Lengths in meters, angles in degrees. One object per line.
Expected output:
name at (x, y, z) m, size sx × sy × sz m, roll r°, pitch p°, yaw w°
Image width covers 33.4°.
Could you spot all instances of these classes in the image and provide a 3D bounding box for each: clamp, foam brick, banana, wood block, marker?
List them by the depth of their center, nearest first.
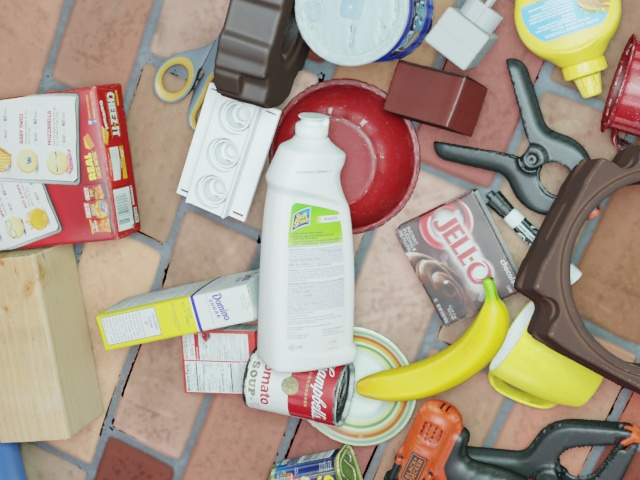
foam brick at (0.111, -0.135, 1.022) m, size 0.078 × 0.052 × 0.051 m, roll 20°, pitch 95°, yaw 35°
clamp at (0.195, -0.076, 1.033) m, size 0.120 × 0.039 × 0.171 m, roll -41°, pitch 81°, yaw 25°
marker at (0.209, -0.003, 1.053) m, size 0.121 × 0.020 × 0.020 m, roll 45°, pitch 109°, yaw 4°
banana at (0.123, 0.115, 1.064) m, size 0.069 × 0.037 × 0.198 m, roll 49°, pitch 116°, yaw 3°
clamp at (0.236, 0.251, 1.085) m, size 0.210 × 0.036 × 0.164 m, roll -27°, pitch 93°, yaw 23°
wood block at (-0.316, 0.112, 1.189) m, size 0.090 × 0.090 × 0.206 m, roll -6°, pitch 99°, yaw 17°

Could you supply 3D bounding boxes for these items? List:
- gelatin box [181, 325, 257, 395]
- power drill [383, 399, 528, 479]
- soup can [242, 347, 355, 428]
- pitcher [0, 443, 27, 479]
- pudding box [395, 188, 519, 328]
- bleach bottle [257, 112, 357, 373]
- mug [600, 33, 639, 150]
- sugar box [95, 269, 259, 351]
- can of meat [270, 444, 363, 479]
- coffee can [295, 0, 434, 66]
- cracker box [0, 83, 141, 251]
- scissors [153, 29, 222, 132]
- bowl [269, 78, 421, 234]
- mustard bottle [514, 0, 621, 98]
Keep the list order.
gelatin box at (-0.106, 0.130, 1.164) m, size 0.089 × 0.030 × 0.073 m, roll 0°, pitch 102°, yaw 16°
power drill at (0.151, 0.275, 1.072) m, size 0.188 × 0.057 × 0.184 m, roll 26°, pitch 112°, yaw 14°
soup can at (-0.021, 0.150, 1.101) m, size 0.102 × 0.068 × 0.068 m, roll 10°, pitch 103°, yaw 16°
pitcher at (-0.423, 0.212, 1.228) m, size 0.149 × 0.145 × 0.243 m, roll -10°, pitch 94°, yaw 5°
pudding box at (0.141, 0.017, 1.066) m, size 0.090 × 0.039 × 0.113 m, roll -28°, pitch 92°, yaw 19°
bleach bottle at (-0.007, 0.001, 1.034) m, size 0.102 × 0.068 × 0.251 m, roll -6°, pitch 113°, yaw -26°
mug at (0.306, -0.122, 0.972) m, size 0.081 × 0.093 × 0.117 m, roll 17°, pitch 133°, yaw 7°
sugar box at (-0.136, 0.072, 1.128) m, size 0.176 × 0.093 × 0.048 m, roll -10°, pitch 98°, yaw 18°
can of meat at (0.002, 0.279, 1.148) m, size 0.084 × 0.057 × 0.102 m, roll -15°, pitch 97°, yaw 20°
coffee can at (0.045, -0.216, 0.995) m, size 0.103 × 0.140 × 0.103 m, roll 3°, pitch 101°, yaw 15°
cracker box at (-0.311, -0.076, 1.162) m, size 0.214 × 0.072 × 0.164 m, roll -5°, pitch 98°, yaw 18°
scissors at (-0.113, -0.212, 1.107) m, size 0.096 × 0.016 × 0.202 m, roll 20°, pitch 105°, yaw 12°
bowl at (0.017, -0.080, 1.074) m, size 0.162 × 0.055 × 0.162 m, roll 3°, pitch 101°, yaw 15°
mustard bottle at (0.224, -0.225, 0.985) m, size 0.096 × 0.058 × 0.191 m, roll -17°, pitch 95°, yaw 17°
